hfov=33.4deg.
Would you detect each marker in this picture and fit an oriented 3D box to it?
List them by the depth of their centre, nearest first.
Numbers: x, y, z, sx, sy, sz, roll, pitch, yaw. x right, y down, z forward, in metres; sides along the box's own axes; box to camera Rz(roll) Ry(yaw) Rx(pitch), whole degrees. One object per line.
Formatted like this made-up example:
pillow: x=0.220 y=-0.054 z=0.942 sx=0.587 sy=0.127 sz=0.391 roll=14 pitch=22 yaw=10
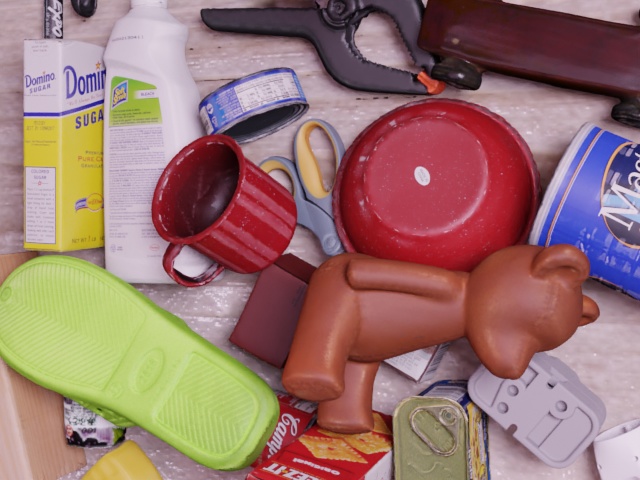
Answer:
marker: x=-0.240 y=-0.201 z=0.961 sx=0.020 sy=0.020 sz=0.121 roll=3 pitch=95 yaw=21

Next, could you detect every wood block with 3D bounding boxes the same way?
wood block: x=-0.292 y=0.121 z=0.968 sx=0.090 sy=0.090 sz=0.206 roll=-14 pitch=89 yaw=21

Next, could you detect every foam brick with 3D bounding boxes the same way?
foam brick: x=-0.029 y=0.058 z=0.879 sx=0.053 sy=0.051 sz=0.078 roll=30 pitch=104 yaw=15

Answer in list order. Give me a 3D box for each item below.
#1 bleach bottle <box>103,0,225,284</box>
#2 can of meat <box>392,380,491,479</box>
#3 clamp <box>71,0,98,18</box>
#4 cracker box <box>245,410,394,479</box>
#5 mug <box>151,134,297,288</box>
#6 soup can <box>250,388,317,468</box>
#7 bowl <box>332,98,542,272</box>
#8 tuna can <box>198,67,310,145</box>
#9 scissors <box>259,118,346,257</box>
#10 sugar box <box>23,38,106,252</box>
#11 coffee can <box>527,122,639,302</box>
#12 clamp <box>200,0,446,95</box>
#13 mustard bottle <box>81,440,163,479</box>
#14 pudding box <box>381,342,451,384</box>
bleach bottle: x=-0.135 y=-0.090 z=0.905 sx=0.103 sy=0.068 sz=0.251 roll=0 pitch=92 yaw=25
can of meat: x=0.096 y=0.162 z=0.819 sx=0.058 sy=0.083 sz=0.102 roll=-1 pitch=94 yaw=22
clamp: x=-0.180 y=-0.290 z=0.920 sx=0.120 sy=0.039 sz=0.171 roll=-14 pitch=88 yaw=21
cracker box: x=-0.005 y=0.226 z=0.794 sx=0.072 sy=0.213 sz=0.164 roll=17 pitch=100 yaw=18
mug: x=-0.078 y=-0.014 z=0.839 sx=0.093 sy=0.081 sz=0.117 roll=30 pitch=86 yaw=44
soup can: x=-0.049 y=0.155 z=0.886 sx=0.102 sy=0.068 sz=0.068 roll=18 pitch=100 yaw=20
bowl: x=0.083 y=-0.040 z=0.799 sx=0.162 sy=0.055 sz=0.162 roll=-4 pitch=75 yaw=13
tuna can: x=-0.054 y=-0.106 z=0.858 sx=0.086 sy=0.086 sz=0.034 roll=-24 pitch=84 yaw=21
scissors: x=-0.006 y=0.001 z=0.860 sx=0.096 sy=0.016 sz=0.202 roll=-16 pitch=73 yaw=31
sugar box: x=-0.212 y=-0.081 z=0.920 sx=0.048 sy=0.093 sz=0.176 roll=5 pitch=96 yaw=21
coffee can: x=0.230 y=-0.009 z=0.743 sx=0.140 sy=0.102 sz=0.103 roll=26 pitch=103 yaw=18
clamp: x=0.022 y=-0.194 z=0.847 sx=0.210 sy=0.036 sz=0.165 roll=35 pitch=106 yaw=14
mustard bottle: x=-0.136 y=0.274 z=0.932 sx=0.192 sy=0.058 sz=0.096 roll=48 pitch=125 yaw=11
pudding box: x=0.069 y=0.044 z=0.846 sx=0.090 sy=0.039 sz=0.113 roll=29 pitch=101 yaw=19
